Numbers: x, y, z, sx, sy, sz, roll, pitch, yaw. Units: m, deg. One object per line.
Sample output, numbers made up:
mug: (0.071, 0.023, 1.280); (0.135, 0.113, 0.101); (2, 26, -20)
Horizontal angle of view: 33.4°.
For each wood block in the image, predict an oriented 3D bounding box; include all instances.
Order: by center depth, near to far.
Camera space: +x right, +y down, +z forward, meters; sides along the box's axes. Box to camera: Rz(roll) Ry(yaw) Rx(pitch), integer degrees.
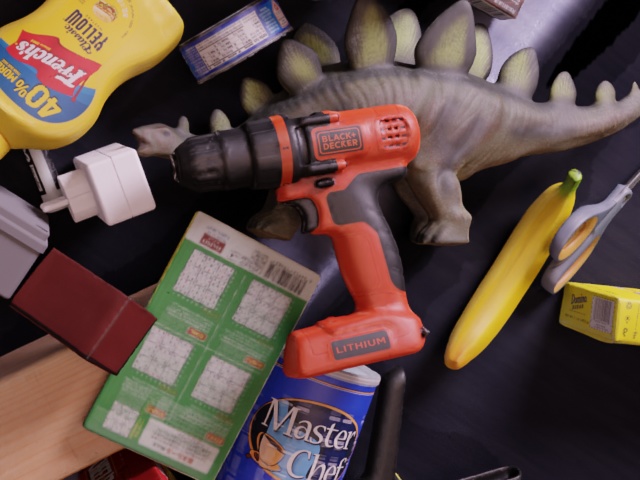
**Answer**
wood block: (-0.165, 0.108, 0.825); (0.206, 0.090, 0.091); (-25, 102, -11)

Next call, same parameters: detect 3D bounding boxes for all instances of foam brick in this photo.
foam brick: (-0.166, 0.051, 0.751); (0.078, 0.053, 0.051); (30, 80, 22)

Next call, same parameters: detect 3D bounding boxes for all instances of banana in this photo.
banana: (0.165, 0.025, 0.923); (0.037, 0.069, 0.198); (32, 94, 23)

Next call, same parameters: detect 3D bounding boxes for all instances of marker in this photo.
marker: (-0.223, -0.080, 0.822); (0.020, 0.020, 0.121); (-21, 102, -13)

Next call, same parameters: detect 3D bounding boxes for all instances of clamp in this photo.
clamp: (0.067, 0.232, 0.916); (0.164, 0.036, 0.210); (34, 90, -17)

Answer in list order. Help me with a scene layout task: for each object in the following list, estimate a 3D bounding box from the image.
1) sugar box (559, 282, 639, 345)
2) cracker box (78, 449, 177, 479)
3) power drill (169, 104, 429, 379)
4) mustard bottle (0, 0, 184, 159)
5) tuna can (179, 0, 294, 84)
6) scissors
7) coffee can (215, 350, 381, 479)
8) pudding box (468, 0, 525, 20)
sugar box: (0.316, 0.071, 0.955); (0.176, 0.093, 0.048); (4, 96, -17)
cracker box: (-0.096, 0.268, 0.826); (0.072, 0.164, 0.213); (-36, 105, -11)
power drill: (-0.005, 0.001, 0.768); (0.184, 0.057, 0.187); (-10, 92, -13)
mustard bottle: (-0.197, -0.124, 0.786); (0.096, 0.058, 0.191); (44, 74, -5)
tuna can: (-0.065, -0.156, 0.823); (0.086, 0.086, 0.034); (-32, 103, -10)
scissors: (0.258, -0.039, 0.939); (0.016, 0.096, 0.202); (36, 87, 27)
coffee can: (-0.022, 0.159, 0.865); (0.102, 0.103, 0.140); (19, 92, -17)
pudding box: (0.131, -0.249, 0.891); (0.113, 0.039, 0.090); (27, 89, -17)
